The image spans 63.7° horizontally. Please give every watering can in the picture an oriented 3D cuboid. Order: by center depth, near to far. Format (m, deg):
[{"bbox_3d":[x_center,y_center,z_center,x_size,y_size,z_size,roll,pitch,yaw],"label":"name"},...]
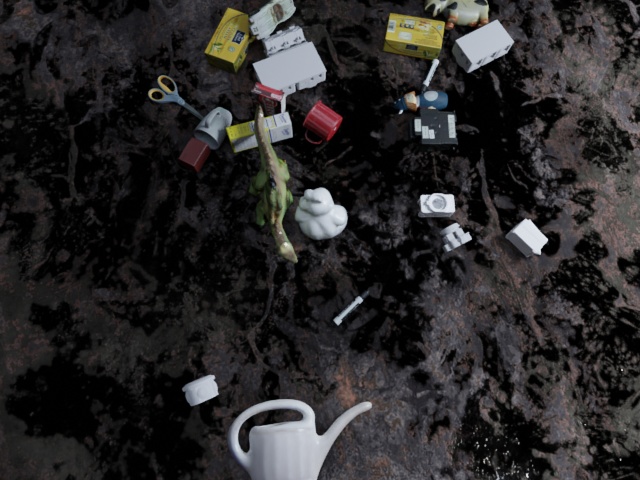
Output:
[{"bbox_3d":[-0.043,0.490,1.210,0.348,0.227,0.103,-4,-14,-2],"label":"watering can"}]

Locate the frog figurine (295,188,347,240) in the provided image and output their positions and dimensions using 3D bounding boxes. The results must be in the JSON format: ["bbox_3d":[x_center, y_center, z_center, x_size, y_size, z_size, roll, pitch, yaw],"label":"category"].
[{"bbox_3d":[0.004,-0.068,1.341,0.137,0.124,0.157,12,-13,3],"label":"frog figurine"}]

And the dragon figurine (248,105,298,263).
[{"bbox_3d":[-0.117,-0.140,1.295,0.122,0.407,0.244,-13,11,-9],"label":"dragon figurine"}]
